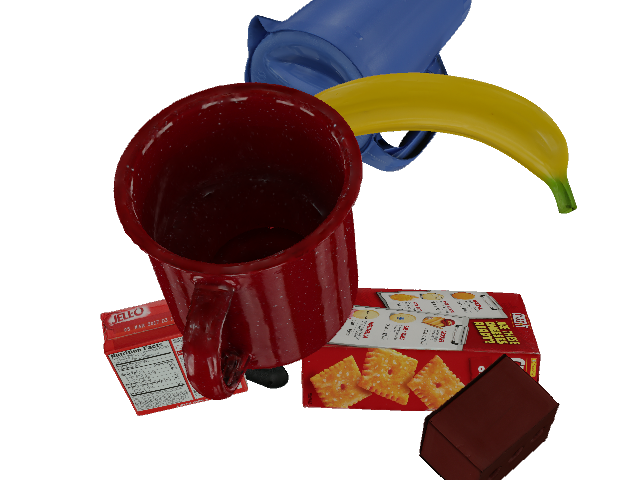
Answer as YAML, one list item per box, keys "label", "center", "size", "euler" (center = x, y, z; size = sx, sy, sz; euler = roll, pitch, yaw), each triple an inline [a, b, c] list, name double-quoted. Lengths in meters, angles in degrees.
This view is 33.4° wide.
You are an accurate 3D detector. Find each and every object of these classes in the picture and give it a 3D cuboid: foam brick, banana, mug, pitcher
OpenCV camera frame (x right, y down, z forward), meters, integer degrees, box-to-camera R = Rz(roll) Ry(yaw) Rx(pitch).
- label: "foam brick"
  center: [0.111, 0.125, 0.708]
  size: [0.078, 0.053, 0.051]
  euler: [-35, 59, -25]
- label: "banana"
  center: [0.077, -0.075, 0.686]
  size: [0.198, 0.069, 0.037]
  euler: [14, -20, 0]
- label: "mug"
  center: [-0.029, 0.008, 0.419]
  size: [0.093, 0.117, 0.081]
  euler: [4, -36, 10]
- label: "pitcher"
  center: [0.054, -0.181, 0.997]
  size: [0.145, 0.149, 0.242]
  euler: [13, 43, 30]

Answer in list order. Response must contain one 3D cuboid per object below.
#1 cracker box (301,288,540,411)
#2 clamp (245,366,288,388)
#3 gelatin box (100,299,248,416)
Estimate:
- label: "cracker box"
  center: [0.094, 0.105, 1.036]
  size: [0.214, 0.072, 0.164]
  euler: [2, 17, 4]
- label: "clamp"
  center: [-0.106, 0.091, 1.018]
  size: [0.171, 0.039, 0.120]
  euler: [7, 26, 6]
- label: "gelatin box"
  center: [-0.088, 0.069, 0.651]
  size: [0.073, 0.030, 0.089]
  euler: [-13, -36, -3]
